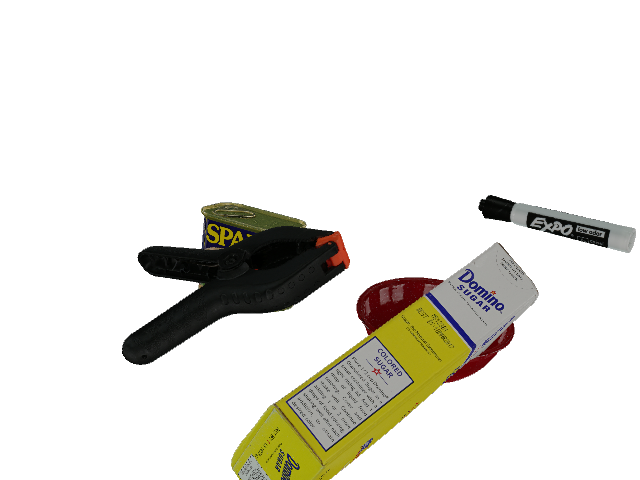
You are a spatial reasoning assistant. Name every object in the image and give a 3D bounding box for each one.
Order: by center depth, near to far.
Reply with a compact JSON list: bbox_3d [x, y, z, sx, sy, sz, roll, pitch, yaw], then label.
[{"bbox_3d":[0.037,0.076,0.583,0.175,0.048,0.093,-30,-16,-32],"label":"sugar box"},{"bbox_3d":[-0.066,0.035,0.768,0.172,0.120,0.039,-12,-48,18],"label":"clamp"},{"bbox_3d":[0.177,-0.014,0.810,0.121,0.020,0.020,16,8,29],"label":"marker"},{"bbox_3d":[-0.069,0.016,1.028,0.102,0.084,0.057,15,18,29],"label":"can of meat"},{"bbox_3d":[0.114,0.098,1.094,0.162,0.055,0.162,5,26,-3],"label":"bowl"}]
